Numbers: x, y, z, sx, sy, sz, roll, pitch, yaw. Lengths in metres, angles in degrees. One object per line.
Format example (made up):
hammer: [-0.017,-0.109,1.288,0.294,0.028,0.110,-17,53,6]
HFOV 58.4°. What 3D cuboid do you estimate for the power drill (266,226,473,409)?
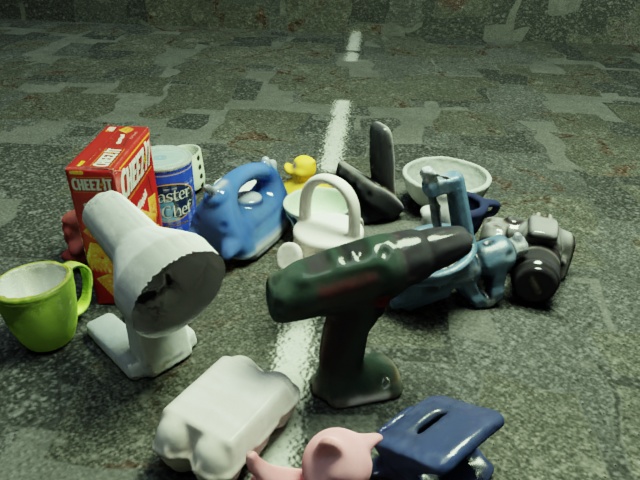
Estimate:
power drill: [0.054,0.085,0.649,0.230,0.208,0.075,-7,32,-14]

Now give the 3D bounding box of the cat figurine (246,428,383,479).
cat figurine: [-0.007,0.212,0.522,0.127,0.118,0.067,2,31,1]

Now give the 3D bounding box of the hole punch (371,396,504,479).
hole punch: [0.114,0.202,0.571,0.109,0.091,0.100,-23,39,-35]

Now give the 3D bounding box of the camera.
camera: [0.313,0.022,0.872,0.143,0.101,0.137,11,32,15]

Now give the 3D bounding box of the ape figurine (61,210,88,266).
ape figurine: [-0.377,-0.006,0.896,0.076,0.092,0.077,-2,31,-6]

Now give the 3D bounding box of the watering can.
watering can: [0.009,0.004,0.798,0.100,0.194,0.173,8,31,11]

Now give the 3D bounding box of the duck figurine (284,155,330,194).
duck figurine: [-0.025,-0.121,1.111,0.104,0.086,0.077,11,32,15]

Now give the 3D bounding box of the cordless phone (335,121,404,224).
cordless phone: [0.091,-0.137,1.047,0.094,0.185,0.147,-17,36,-28]

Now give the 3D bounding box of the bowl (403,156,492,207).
bowl: [0.237,-0.095,1.090,0.167,0.075,0.167,1,31,0]

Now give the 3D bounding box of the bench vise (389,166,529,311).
bench vise: [0.188,-0.009,0.802,0.208,0.220,0.121,-16,35,-26]

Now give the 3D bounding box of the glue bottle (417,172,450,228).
glue bottle: [0.180,-0.023,0.871,0.078,0.173,0.037,-2,31,-5]

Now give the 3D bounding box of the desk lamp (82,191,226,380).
desk lamp: [-0.208,0.059,0.676,0.202,0.214,0.118,27,39,36]

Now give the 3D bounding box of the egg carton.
egg carton: [-0.096,0.188,0.605,0.107,0.069,0.151,18,34,25]

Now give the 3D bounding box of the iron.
iron: [-0.120,-0.071,0.968,0.118,0.141,0.259,15,33,22]

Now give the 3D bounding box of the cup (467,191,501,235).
cup: [0.239,-0.026,0.955,0.118,0.095,0.091,-5,31,-11]
